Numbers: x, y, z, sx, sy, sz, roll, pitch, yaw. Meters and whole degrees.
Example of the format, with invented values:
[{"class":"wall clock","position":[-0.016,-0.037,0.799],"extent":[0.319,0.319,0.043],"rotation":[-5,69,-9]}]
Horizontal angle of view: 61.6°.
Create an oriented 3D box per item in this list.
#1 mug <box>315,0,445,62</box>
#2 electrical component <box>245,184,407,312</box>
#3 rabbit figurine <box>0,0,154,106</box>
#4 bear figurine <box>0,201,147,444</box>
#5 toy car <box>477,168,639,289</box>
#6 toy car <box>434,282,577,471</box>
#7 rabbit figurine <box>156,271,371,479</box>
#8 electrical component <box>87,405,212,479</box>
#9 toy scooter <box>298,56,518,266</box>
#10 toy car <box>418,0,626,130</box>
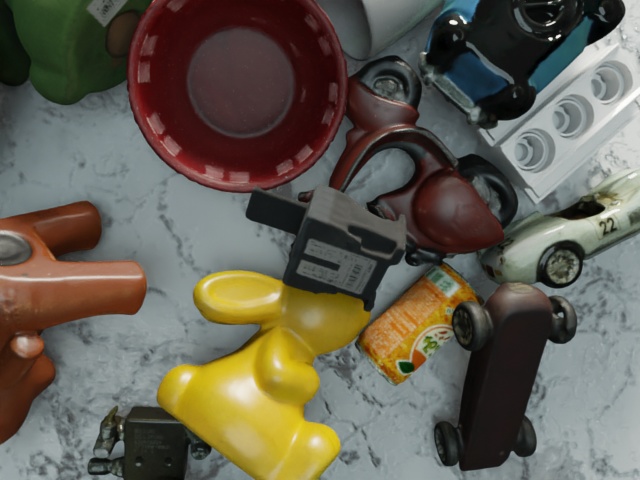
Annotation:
[{"class":"mug","position":[0.053,-0.212,0.420],"extent":[0.107,0.081,0.109],"rotation":[-31,99,-13]},{"class":"electrical component","position":[-0.001,-0.001,0.406],"extent":[0.119,0.048,0.074],"rotation":[22,129,-7]},{"class":"rabbit figurine","position":[-0.208,-0.184,0.393],"extent":[0.170,0.121,0.159],"rotation":[38,99,9]},{"class":"bear figurine","position":[-0.229,0.081,0.416],"extent":[0.132,0.120,0.195],"rotation":[-13,133,-45]},{"class":"toy car","position":[0.235,-0.016,0.460],"extent":[0.202,0.073,0.056],"rotation":[-26,100,-2]},{"class":"toy car","position":[0.150,0.122,0.461],"extent":[0.089,0.053,0.201],"rotation":[-6,122,-10]},{"class":"rabbit figurine","position":[-0.036,0.092,0.439],"extent":[0.162,0.122,0.173],"rotation":[40,74,2]},{"class":"electrical component","position":[-0.144,0.173,0.458],"extent":[0.102,0.045,0.078],"rotation":[10,95,-7]},{"class":"toy scooter","position":[0.063,-0.043,0.440],"extent":[0.135,0.075,0.184],"rotation":[-42,96,2]},{"class":"toy car","position":[0.145,-0.160,0.419],"extent":[0.109,0.103,0.161],"rotation":[38,92,-5]}]
